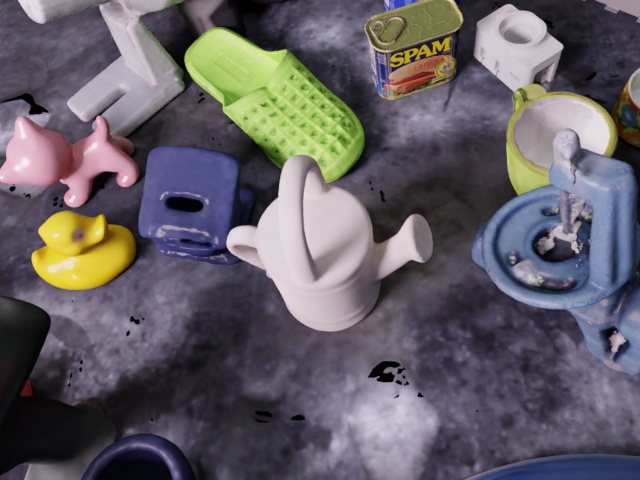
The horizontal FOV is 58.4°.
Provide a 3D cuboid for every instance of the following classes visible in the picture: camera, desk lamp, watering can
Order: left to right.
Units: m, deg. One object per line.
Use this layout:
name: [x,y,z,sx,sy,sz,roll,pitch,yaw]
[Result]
desk lamp: [-0.229,-0.251,0.648,0.117,0.214,0.203,38,75,24]
camera: [-0.102,-0.337,0.734,0.136,0.101,0.143,5,64,12]
watering can: [0.005,0.000,0.493,0.173,0.194,0.101,-17,62,1]

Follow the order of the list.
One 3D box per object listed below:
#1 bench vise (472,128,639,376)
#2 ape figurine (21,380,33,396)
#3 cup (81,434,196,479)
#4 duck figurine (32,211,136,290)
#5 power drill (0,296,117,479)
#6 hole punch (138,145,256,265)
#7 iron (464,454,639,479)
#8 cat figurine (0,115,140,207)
bench vise: [0.224,0.006,0.439,0.207,0.220,0.121,18,68,18]
ape figurine: [-0.315,0.156,0.525,0.077,0.092,0.076,-8,62,6]
cup: [-0.122,0.215,0.462,0.117,0.095,0.092,16,67,17]
duck figurine: [-0.256,0.003,0.596,0.104,0.086,0.077,-17,62,1]
power drill: [-0.248,0.170,0.441,0.075,0.209,0.229,3,64,11]
hole punch: [-0.128,-0.035,0.591,0.108,0.091,0.101,8,65,13]
iron: [0.191,0.201,0.390,0.258,0.142,0.118,0,63,10]
cat figurine: [-0.281,-0.095,0.632,0.128,0.118,0.067,-26,62,-4]
